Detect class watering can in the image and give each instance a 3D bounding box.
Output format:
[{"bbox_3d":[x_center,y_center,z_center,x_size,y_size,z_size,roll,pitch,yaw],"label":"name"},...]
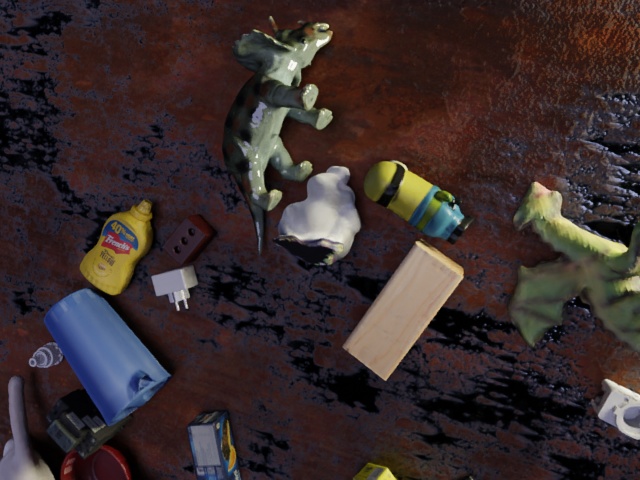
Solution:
[{"bbox_3d":[-0.589,0.467,1.025,0.226,0.104,0.344,21,108,43],"label":"watering can"}]

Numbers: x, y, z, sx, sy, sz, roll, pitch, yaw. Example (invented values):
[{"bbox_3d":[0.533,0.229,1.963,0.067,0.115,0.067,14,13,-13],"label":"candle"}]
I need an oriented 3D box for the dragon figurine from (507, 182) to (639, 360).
[{"bbox_3d":[0.413,0.100,0.779,0.241,0.123,0.411,-19,87,33],"label":"dragon figurine"}]

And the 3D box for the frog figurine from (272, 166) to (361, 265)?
[{"bbox_3d":[0.003,-0.044,0.873,0.137,0.120,0.163,-2,56,29],"label":"frog figurine"}]
